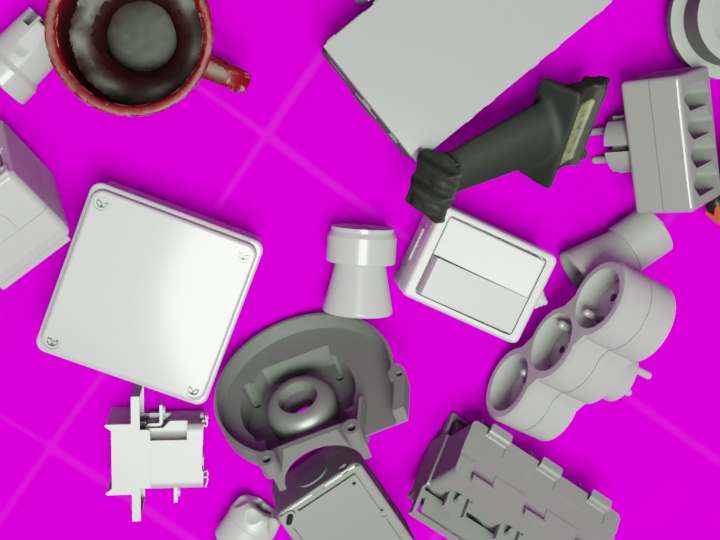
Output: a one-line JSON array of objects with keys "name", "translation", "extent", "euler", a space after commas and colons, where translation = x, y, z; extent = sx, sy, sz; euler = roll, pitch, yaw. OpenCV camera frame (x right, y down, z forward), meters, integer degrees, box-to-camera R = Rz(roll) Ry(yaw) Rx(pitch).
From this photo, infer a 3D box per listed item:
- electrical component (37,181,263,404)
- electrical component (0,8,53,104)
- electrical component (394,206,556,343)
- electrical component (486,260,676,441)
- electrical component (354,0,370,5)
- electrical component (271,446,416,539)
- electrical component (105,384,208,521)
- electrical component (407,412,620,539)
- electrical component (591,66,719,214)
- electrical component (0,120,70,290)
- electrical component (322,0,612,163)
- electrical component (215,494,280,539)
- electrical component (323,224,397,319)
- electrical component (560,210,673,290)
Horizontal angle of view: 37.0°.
[{"name": "electrical component", "translation": [-0.129, 0.013, 0.669], "extent": [0.109, 0.056, 0.108], "euler": [20, 96, -7]}, {"name": "electrical component", "translation": [-0.204, -0.130, 0.651], "extent": [0.040, 0.040, 0.046], "euler": [44, 87, -9]}, {"name": "electrical component", "translation": [0.078, 0.003, 0.682], "extent": [0.096, 0.061, 0.061], "euler": [24, 96, -8]}, {"name": "electrical component", "translation": [0.150, 0.059, 0.679], "extent": [0.074, 0.052, 0.138], "euler": [26, 126, -21]}, {"name": "electrical component", "translation": [0.041, -0.259, 0.641], "extent": [0.186, 0.060, 0.105], "euler": [-40, 100, 2]}, {"name": "electrical component", "translation": [-0.007, 0.166, 0.703], "extent": [0.062, 0.061, 0.096], "euler": [-33, 106, -1]}, {"name": "electrical component", "translation": [-0.130, 0.115, 0.692], "extent": [0.064, 0.042, 0.081], "euler": [-1, 99, -8]}, {"name": "electrical component", "translation": [0.102, 0.152, 0.699], "extent": [0.121, 0.063, 0.078], "euler": [34, 54, -9]}, {"name": "electrical component", "translation": [0.180, -0.081, 0.681], "extent": [0.076, 0.047, 0.083], "euler": [0, 106, 40]}, {"name": "electrical component", "translation": [-0.217, -0.040, 0.643], "extent": [0.062, 0.096, 0.061], "euler": [-37, 127, 1]}, {"name": "electrical component", "translation": [0.061, -0.148, 0.658], "extent": [0.150, 0.061, 0.089], "euler": [-39, 100, 2]}, {"name": "electrical component", "translation": [-0.081, 0.180, 0.709], "extent": [0.035, 0.035, 0.061], "euler": [34, 96, -9]}, {"name": "electrical component", "translation": [0.000, 0.000, 0.683], "extent": [0.045, 0.045, 0.055], "euler": [3, 98, -5]}, {"name": "electrical component", "translation": [0.169, -0.011, 0.699], "extent": [0.065, 0.044, 0.044], "euler": [-35, 100, -4]}]
